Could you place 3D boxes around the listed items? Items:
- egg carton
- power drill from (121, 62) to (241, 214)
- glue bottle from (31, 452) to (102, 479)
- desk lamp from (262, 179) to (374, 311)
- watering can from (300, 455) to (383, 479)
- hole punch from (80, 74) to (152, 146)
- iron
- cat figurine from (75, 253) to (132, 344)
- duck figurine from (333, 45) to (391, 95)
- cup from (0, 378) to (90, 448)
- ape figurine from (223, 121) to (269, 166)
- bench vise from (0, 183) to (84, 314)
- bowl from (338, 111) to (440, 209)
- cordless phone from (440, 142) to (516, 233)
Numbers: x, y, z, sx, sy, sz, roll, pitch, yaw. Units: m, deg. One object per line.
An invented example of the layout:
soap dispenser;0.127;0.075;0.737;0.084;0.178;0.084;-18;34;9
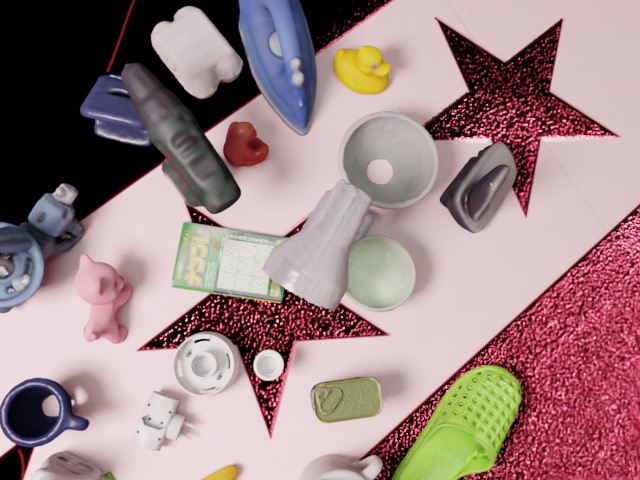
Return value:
egg carton;-0.207;-0.313;0.957;0.107;0.069;0.150;-39;86;-12
power drill;-0.202;-0.129;0.851;0.076;0.208;0.229;-38;85;-12
glue bottle;-0.350;0.325;0.764;0.078;0.173;0.037;27;77;-1
desk lamp;0.008;0.003;0.847;0.118;0.213;0.203;30;77;0
watering can;0.023;0.372;0.788;0.101;0.194;0.173;25;77;-1
hole punch;-0.314;-0.216;0.914;0.108;0.091;0.101;12;78;-4
iron;-0.056;-0.314;0.938;0.119;0.141;0.258;-16;81;-9
cat figurine;-0.324;0.088;0.841;0.067;0.117;0.128;2;79;-6
duck figurine;0.075;-0.303;0.980;0.104;0.086;0.077;28;77;-1
cup;-0.378;0.245;0.816;0.118;0.095;0.092;16;78;-3
ape figurine;-0.122;-0.162;0.926;0.076;0.092;0.078;-27;83;-11
bench vise;-0.433;-0.002;0.793;0.121;0.219;0.207;18;78;-3
bowl;0.109;-0.124;0.955;0.167;0.074;0.167;1;79;-6
cordless phone;0.278;-0.097;0.913;0.094;0.185;0.148;35;77;1
